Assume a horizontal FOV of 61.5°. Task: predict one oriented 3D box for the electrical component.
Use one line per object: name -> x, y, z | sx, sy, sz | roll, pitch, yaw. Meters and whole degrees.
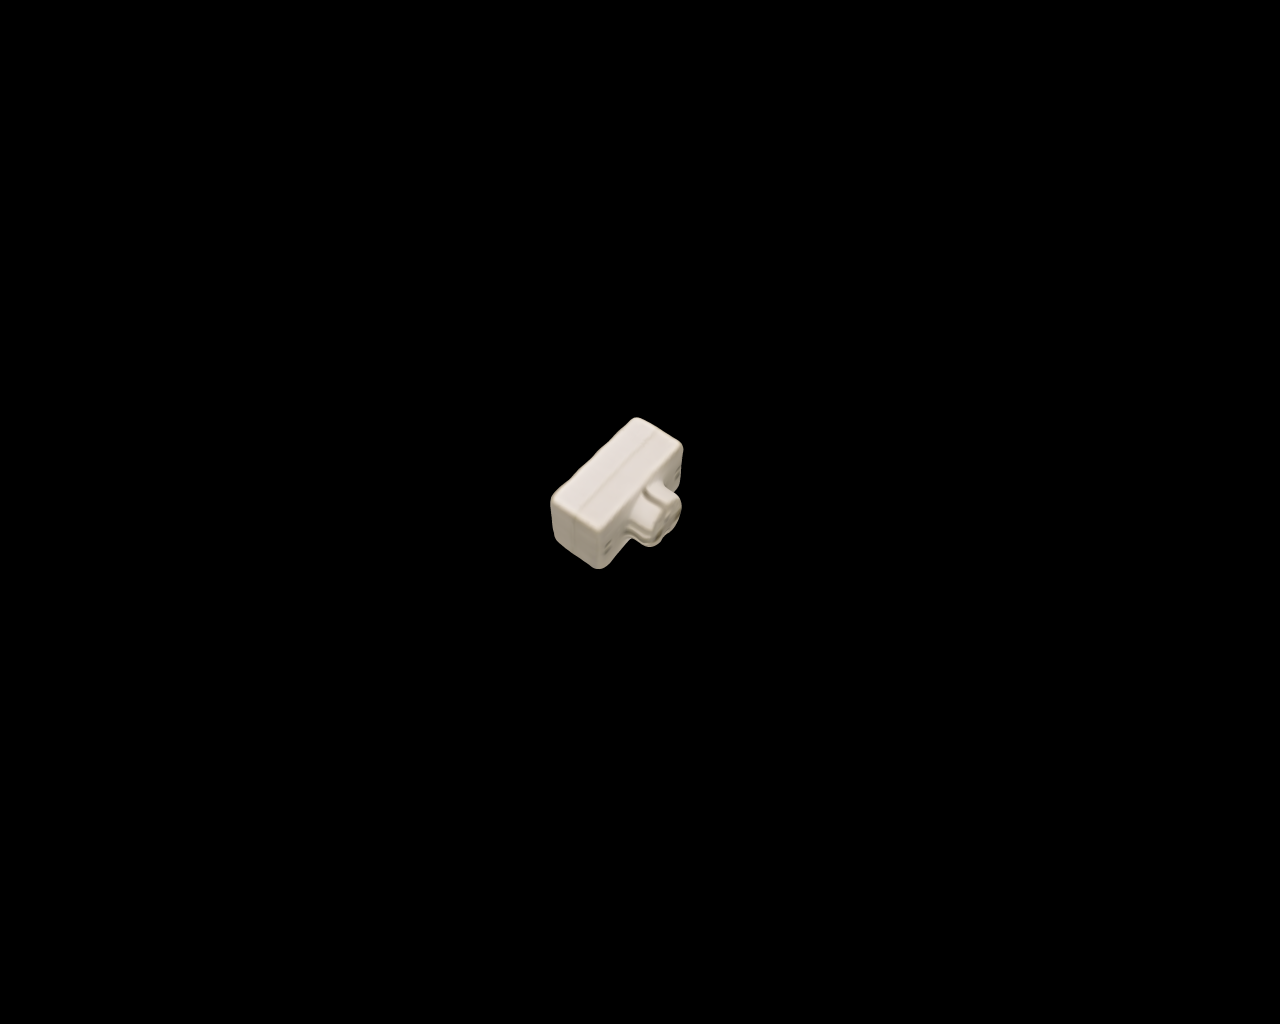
electrical component -> 0.001, -0.003, 0.650 | 0.076, 0.083, 0.047 | 33, -28, 20
